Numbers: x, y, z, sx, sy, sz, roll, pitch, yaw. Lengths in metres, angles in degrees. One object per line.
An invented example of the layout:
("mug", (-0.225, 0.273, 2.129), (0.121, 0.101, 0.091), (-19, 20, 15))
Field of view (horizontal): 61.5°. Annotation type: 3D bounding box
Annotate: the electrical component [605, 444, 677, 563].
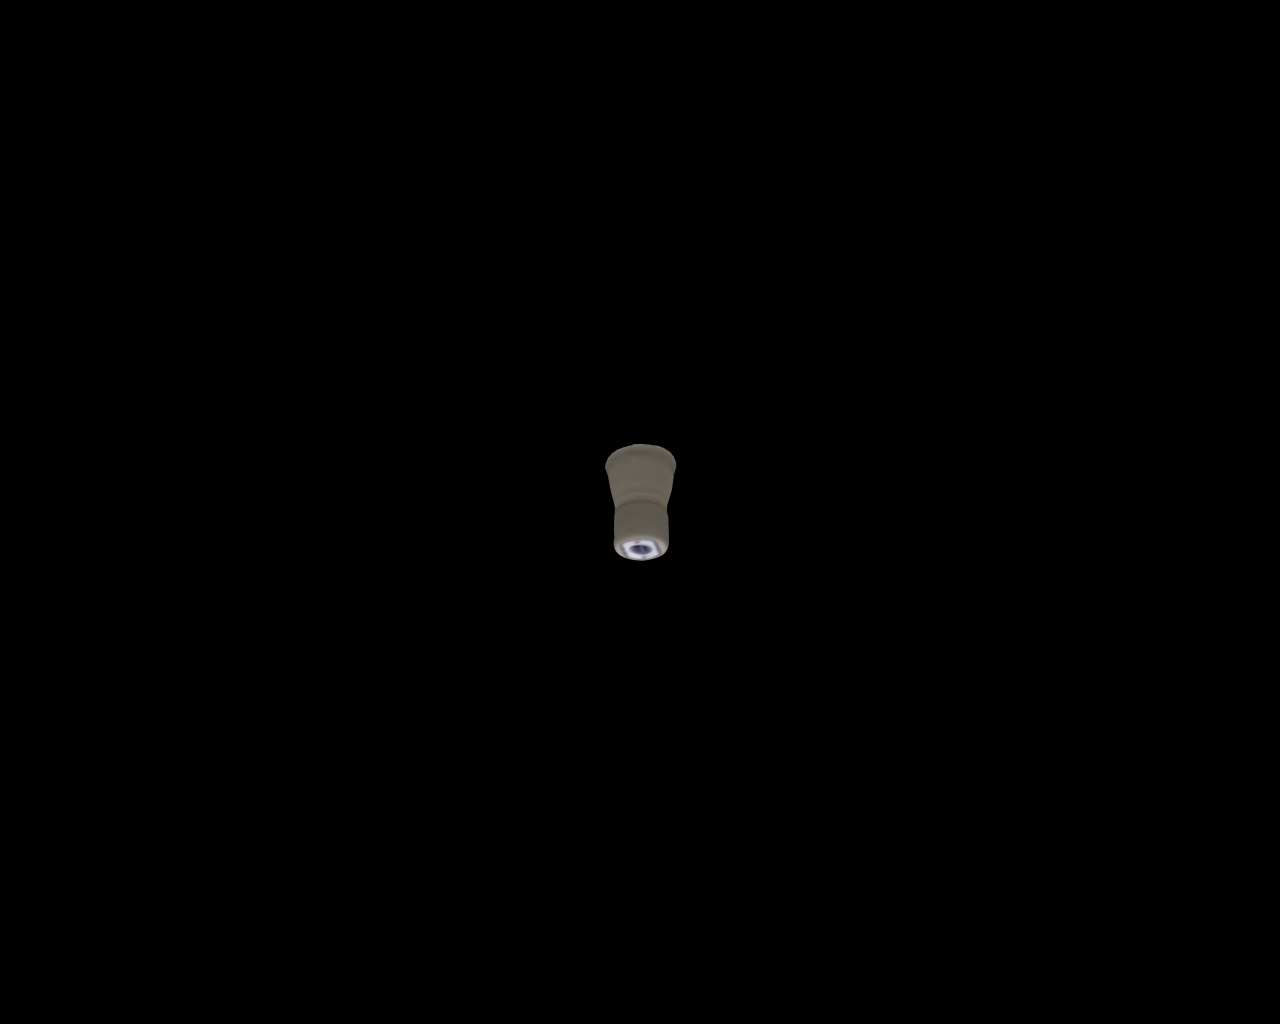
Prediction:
("electrical component", (0.001, -0.003, 0.650), (0.044, 0.065, 0.044), (0, -30, 0))
